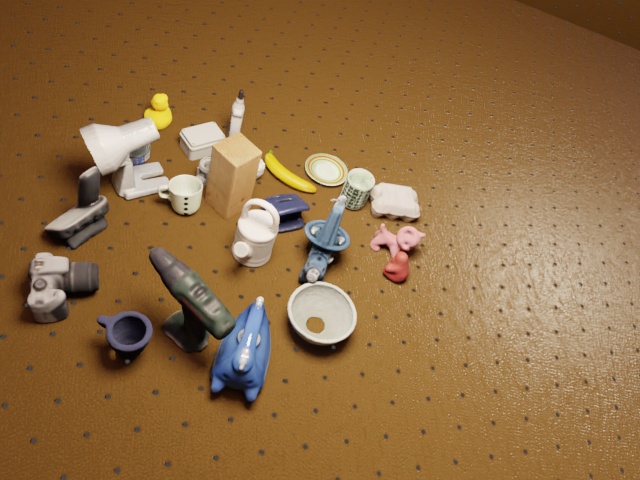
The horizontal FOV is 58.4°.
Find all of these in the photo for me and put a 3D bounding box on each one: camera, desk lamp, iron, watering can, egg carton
[{"bbox_3d":[-0.550,0.091,1.236,0.137,0.101,0.143,-1,54,-19],"label":"camera"},{"bbox_3d":[-0.478,-0.207,1.419,0.204,0.213,0.117,-18,61,-29],"label":"desk lamp"},{"bbox_3d":[-0.154,0.210,1.250,0.119,0.141,0.258,16,50,-6],"label":"iron"},{"bbox_3d":[-0.154,-0.020,1.395,0.101,0.194,0.173,10,51,-10],"label":"watering can"},{"bbox_3d":[0.217,-0.109,1.670,0.150,0.069,0.107,6,52,-14],"label":"egg carton"}]

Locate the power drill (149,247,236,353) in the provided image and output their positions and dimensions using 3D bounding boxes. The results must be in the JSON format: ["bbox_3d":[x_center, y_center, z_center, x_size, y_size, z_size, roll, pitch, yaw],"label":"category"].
[{"bbox_3d":[-0.281,0.143,1.216,0.229,0.208,0.076,38,51,12],"label":"power drill"}]

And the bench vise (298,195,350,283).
[{"bbox_3d":[0.025,0.007,1.417,0.122,0.219,0.207,7,51,-13],"label":"bench vise"}]

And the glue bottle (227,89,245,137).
[{"bbox_3d":[-0.238,-0.362,1.646,0.037,0.173,0.078,7,52,-13],"label":"glue bottle"}]

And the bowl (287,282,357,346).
[{"bbox_3d":[-0.001,0.187,1.364,0.167,0.074,0.167,9,51,-11],"label":"bowl"}]

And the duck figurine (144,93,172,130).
[{"bbox_3d":[-0.462,-0.374,1.638,0.077,0.086,0.104,18,50,-5],"label":"duck figurine"}]

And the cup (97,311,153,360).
[{"bbox_3d":[-0.411,0.205,1.199,0.117,0.095,0.092,23,50,0],"label":"cup"}]

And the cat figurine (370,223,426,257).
[{"bbox_3d":[0.215,-0.007,1.559,0.128,0.117,0.067,23,50,0],"label":"cat figurine"}]

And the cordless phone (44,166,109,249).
[{"bbox_3d":[-0.559,-0.083,1.314,0.094,0.185,0.148,33,50,8],"label":"cordless phone"}]

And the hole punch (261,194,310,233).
[{"bbox_3d":[-0.095,-0.085,1.533,0.109,0.091,0.101,-13,59,-27],"label":"hole punch"}]

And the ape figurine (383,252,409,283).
[{"bbox_3d":[0.208,0.064,1.517,0.078,0.092,0.076,-11,57,-25],"label":"ape figurine"}]
